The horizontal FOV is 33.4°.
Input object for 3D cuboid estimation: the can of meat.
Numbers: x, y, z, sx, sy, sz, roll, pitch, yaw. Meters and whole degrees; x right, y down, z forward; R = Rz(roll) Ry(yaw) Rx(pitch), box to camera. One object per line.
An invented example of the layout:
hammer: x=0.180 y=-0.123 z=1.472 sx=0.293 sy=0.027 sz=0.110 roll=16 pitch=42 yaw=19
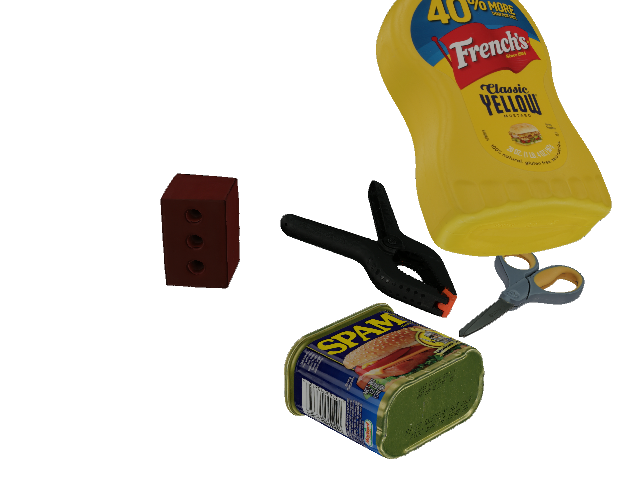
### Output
can of meat: x=0.042 y=0.088 z=0.677 sx=0.101 sy=0.057 sz=0.084 roll=-20 pitch=30 yaw=-40

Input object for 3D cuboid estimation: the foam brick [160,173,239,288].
foam brick: x=-0.095 y=-0.008 z=0.858 sx=0.053 sy=0.078 sz=0.051 roll=3 pitch=24 yaw=8

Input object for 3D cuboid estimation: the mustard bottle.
mustard bottle: x=0.081 y=-0.087 z=0.574 sx=0.096 sy=0.191 sz=0.058 roll=-4 pitch=-27 yaw=-21

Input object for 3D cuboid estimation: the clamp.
clamp: x=0.065 y=0.014 z=1.211 sx=0.164 sy=0.036 sz=0.210 roll=-17 pitch=50 yaw=-36

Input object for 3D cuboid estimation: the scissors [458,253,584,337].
scissors: x=0.167 y=0.043 z=0.990 sx=0.201 sy=0.016 sz=0.096 roll=-10 pitch=38 yaw=-40
